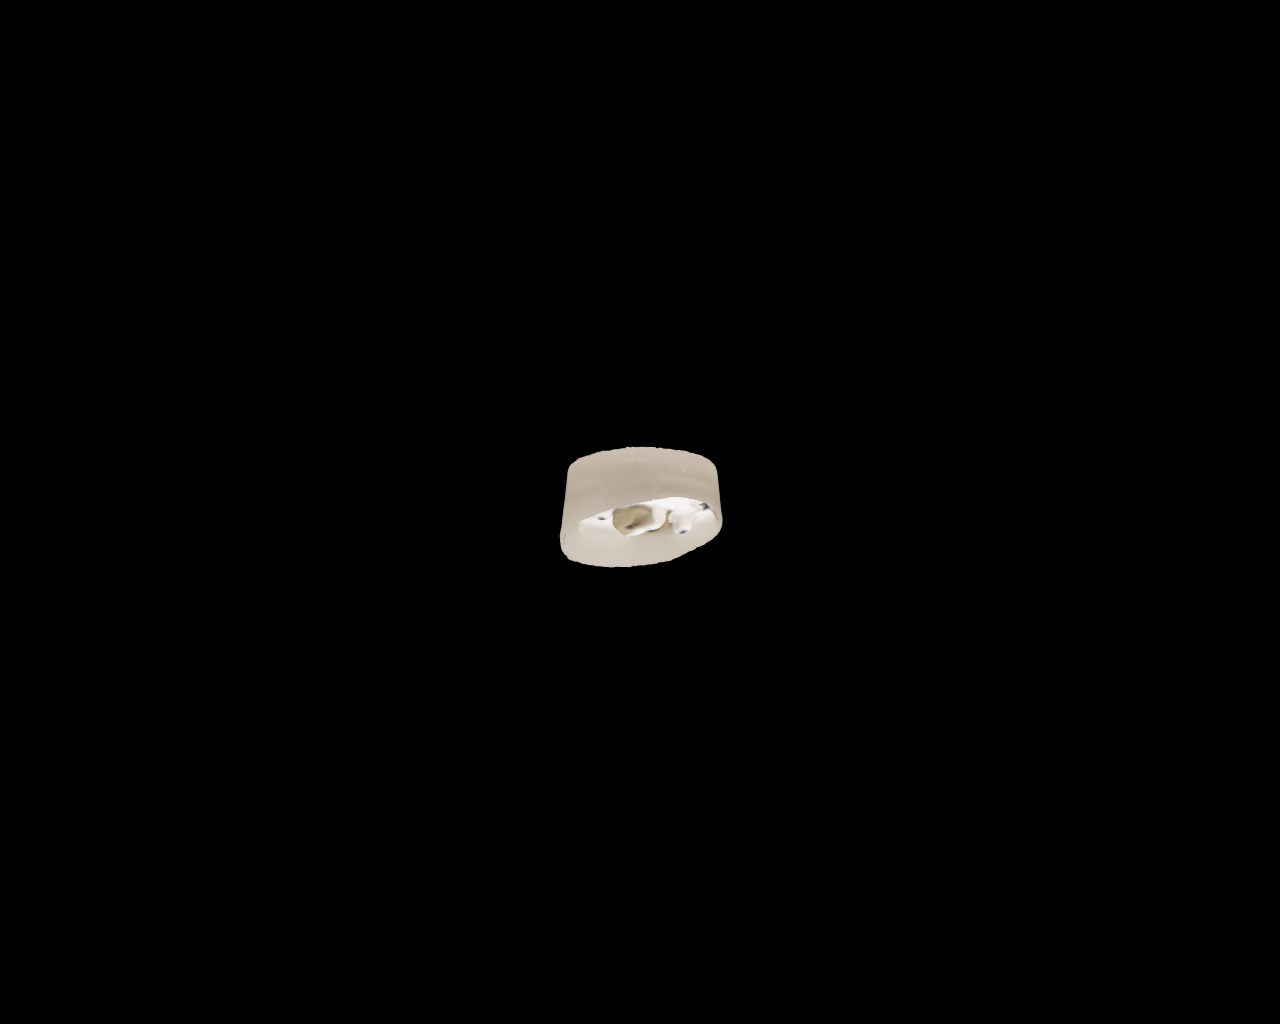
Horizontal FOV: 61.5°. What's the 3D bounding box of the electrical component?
[{"bbox_3d":[0.001,-0.003,0.650,0.099,0.064,0.099,0,-14,0],"label":"electrical component"}]
